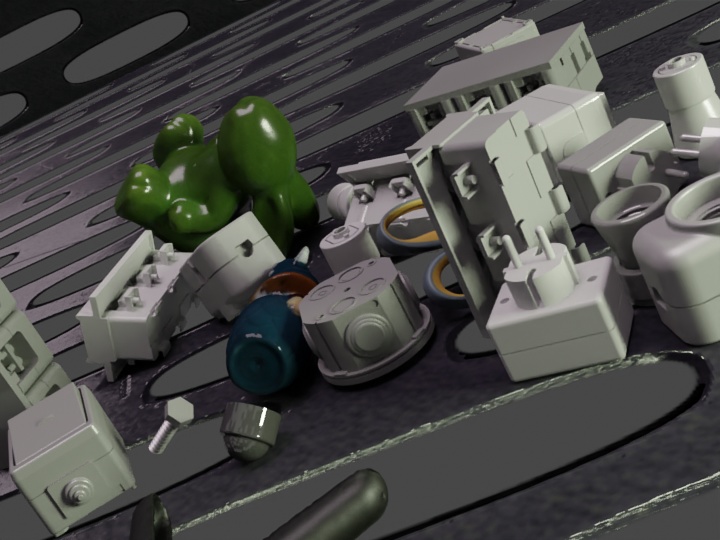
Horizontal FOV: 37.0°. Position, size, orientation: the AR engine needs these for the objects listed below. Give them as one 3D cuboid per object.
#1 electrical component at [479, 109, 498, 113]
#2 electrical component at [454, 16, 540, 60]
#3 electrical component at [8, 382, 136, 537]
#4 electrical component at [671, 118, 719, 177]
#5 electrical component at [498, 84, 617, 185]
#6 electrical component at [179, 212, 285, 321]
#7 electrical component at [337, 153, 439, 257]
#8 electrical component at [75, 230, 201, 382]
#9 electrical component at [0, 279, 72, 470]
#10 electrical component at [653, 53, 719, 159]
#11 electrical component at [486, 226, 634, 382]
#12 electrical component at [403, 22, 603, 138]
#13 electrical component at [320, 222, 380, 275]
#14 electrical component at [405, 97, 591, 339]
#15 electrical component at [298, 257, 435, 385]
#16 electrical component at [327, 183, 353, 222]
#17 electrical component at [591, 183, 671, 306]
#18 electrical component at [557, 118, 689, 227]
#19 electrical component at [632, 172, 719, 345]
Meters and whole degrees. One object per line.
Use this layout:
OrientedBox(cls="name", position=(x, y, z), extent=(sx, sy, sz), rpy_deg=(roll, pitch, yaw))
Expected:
OrientedBox(cls="electrical component", position=(0.102, -0.095, 0.859), extent=(0.048, 0.055, 0.066), rpy_deg=(-16, 23, 28))
OrientedBox(cls="electrical component", position=(0.145, -0.209, 1.069), extent=(0.062, 0.061, 0.096), rpy_deg=(-29, 21, -5))
OrientedBox(cls="electrical component", position=(-0.191, 0.122, 0.702), extent=(0.062, 0.061, 0.096), rpy_deg=(-31, 21, -10))
OrientedBox(cls="electrical component", position=(0.229, -0.072, 0.647), extent=(0.079, 0.043, 0.077), rpy_deg=(10, 39, 31))
OrientedBox(cls="electrical component", position=(0.148, -0.100, 0.805), extent=(0.061, 0.061, 0.096), rpy_deg=(-30, 21, -8))
OrientedBox(cls="electrical component", position=(-0.099, 0.001, 0.855), extent=(0.054, 0.059, 0.095), rpy_deg=(-37, 1, -25))
OrientedBox(cls="electrical component", position=(0.048, -0.051, 0.802), extent=(0.121, 0.079, 0.063), rpy_deg=(-5, 60, 45))
OrientedBox(cls="electrical component", position=(-0.181, 0.028, 0.906), extent=(0.063, 0.078, 0.121), rpy_deg=(1, 28, 12))
OrientedBox(cls="electrical component", position=(-0.287, 0.072, 0.812), extent=(0.089, 0.150, 0.061), rpy_deg=(-18, 24, 24))
OrientedBox(cls="electrical component", position=(0.227, -0.115, 0.736), extent=(0.044, 0.065, 0.044), rpy_deg=(-25, 20, 10))
OrientedBox(cls="electrical component", position=(0.101, 0.011, 0.578), extent=(0.066, 0.076, 0.047), rpy_deg=(-16, 23, 28))
OrientedBox(cls="electrical component", position=(0.130, -0.156, 0.962), extent=(0.150, 0.061, 0.089), rpy_deg=(-11, 26, 38))
OrientedBox(cls="electrical component", position=(0.000, 0.000, 0.747), extent=(0.044, 0.065, 0.044), rpy_deg=(-24, 20, 9))
OrientedBox(cls="electrical component", position=(0.085, -0.031, 0.635), extent=(0.063, 0.121, 0.079), rpy_deg=(1, 34, 48))
OrientedBox(cls="electrical component", position=(0.003, 0.033, 0.686), extent=(0.080, 0.051, 0.080), rpy_deg=(-24, 21, 10))
OrientedBox(cls="electrical component", position=(-0.003, -0.056, 0.922), extent=(0.044, 0.044, 0.065), rpy_deg=(-33, 16, -14))
OrientedBox(cls="electrical component", position=(0.159, -0.014, 0.597), extent=(0.045, 0.055, 0.045), rpy_deg=(-24, 21, 10))
OrientedBox(cls="electrical component", position=(0.179, -0.060, 0.692), extent=(0.066, 0.047, 0.077), rpy_deg=(-33, 21, -13))
OrientedBox(cls="electrical component", position=(0.192, -0.013, 0.547), extent=(0.095, 0.059, 0.053), rpy_deg=(-27, 20, 2))
